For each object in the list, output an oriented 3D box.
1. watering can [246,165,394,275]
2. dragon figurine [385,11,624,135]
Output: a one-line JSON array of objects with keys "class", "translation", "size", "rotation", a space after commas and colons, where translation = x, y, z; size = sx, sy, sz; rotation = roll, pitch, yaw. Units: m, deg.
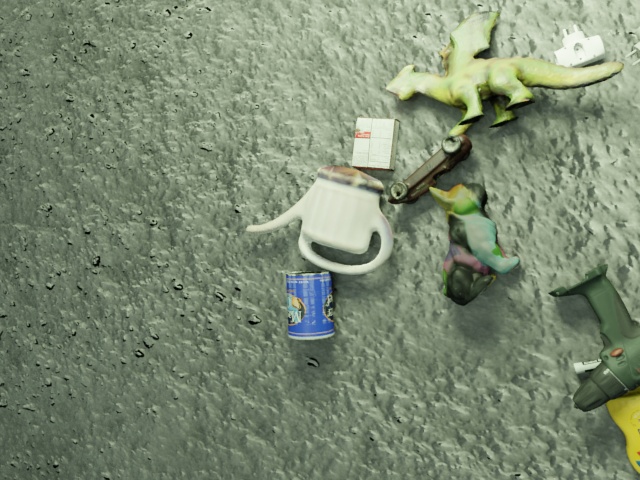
[{"class": "watering can", "translation": [0.003, -0.057, 1.124], "size": [0.349, 0.104, 0.223], "rotation": [18, 95, 22]}, {"class": "dragon figurine", "translation": [0.326, -0.341, 0.997], "size": [0.407, 0.121, 0.246], "rotation": [-17, 74, 24]}]
